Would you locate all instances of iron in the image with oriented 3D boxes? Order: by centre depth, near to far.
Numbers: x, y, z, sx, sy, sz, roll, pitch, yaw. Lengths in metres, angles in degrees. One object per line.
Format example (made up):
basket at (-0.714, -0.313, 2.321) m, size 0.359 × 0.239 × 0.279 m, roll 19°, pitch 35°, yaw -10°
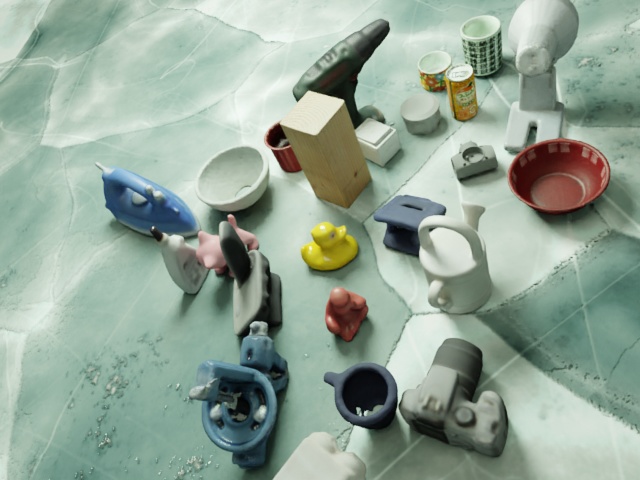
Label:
iron at (-0.371, -0.092, 1.220) m, size 0.257 × 0.142 × 0.119 m, roll 20°, pitch 64°, yaw 32°

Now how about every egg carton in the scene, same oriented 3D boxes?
egg carton at (-0.010, 0.350, 0.795) m, size 0.107 × 0.070 × 0.150 m, roll 27°, pitch 68°, yaw 35°

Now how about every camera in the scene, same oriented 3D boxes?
camera at (0.195, 0.209, 0.800) m, size 0.142 × 0.101 × 0.137 m, roll 12°, pitch 60°, yaw 28°

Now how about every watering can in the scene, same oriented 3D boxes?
watering can at (0.205, 0.018, 0.878) m, size 0.100 × 0.194 × 0.173 m, roll -4°, pitch 54°, yaw 19°

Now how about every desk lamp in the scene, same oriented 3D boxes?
desk lamp at (0.395, -0.302, 1.032) m, size 0.117 × 0.214 × 0.203 m, roll 5°, pitch 57°, yaw 25°

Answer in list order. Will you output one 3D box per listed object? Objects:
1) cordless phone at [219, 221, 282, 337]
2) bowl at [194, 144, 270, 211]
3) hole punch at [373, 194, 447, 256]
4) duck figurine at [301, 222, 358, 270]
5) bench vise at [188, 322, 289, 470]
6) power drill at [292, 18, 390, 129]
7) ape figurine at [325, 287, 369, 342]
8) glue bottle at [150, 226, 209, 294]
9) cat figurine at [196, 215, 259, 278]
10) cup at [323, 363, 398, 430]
cordless phone at (-0.138, 0.067, 0.981) m, size 0.094 × 0.185 × 0.147 m, roll -18°, pitch 50°, yaw 8°
bowl at (-0.174, -0.118, 1.206) m, size 0.167 × 0.075 × 0.167 m, roll -10°, pitch 52°, yaw 14°
hole punch at (0.159, -0.039, 1.007) m, size 0.108 × 0.091 × 0.101 m, roll 17°, pitch 62°, yaw 31°
duck figurine at (0.010, 0.004, 1.036) m, size 0.104 × 0.086 × 0.077 m, roll -14°, pitch 51°, yaw 11°
bench vise at (-0.130, 0.210, 0.848) m, size 0.121 × 0.220 × 0.207 m, roll -18°, pitch 50°, yaw 8°
power drill at (0.063, -0.313, 1.173) m, size 0.229 × 0.209 × 0.075 m, roll -33°, pitch 50°, yaw -4°
ape figurine at (0.038, 0.111, 0.940) m, size 0.078 × 0.092 × 0.076 m, roll -23°, pitch 50°, yaw 4°
glue bottle at (-0.267, 0.028, 1.069) m, size 0.037 × 0.173 × 0.078 m, roll 8°, pitch 58°, yaw 26°
cat figurine at (-0.186, 0.012, 1.085) m, size 0.067 × 0.118 × 0.128 m, roll 12°, pitch 60°, yaw 28°
cup at (0.064, 0.234, 0.836) m, size 0.117 × 0.095 × 0.092 m, roll 16°, pitch 62°, yaw 30°
